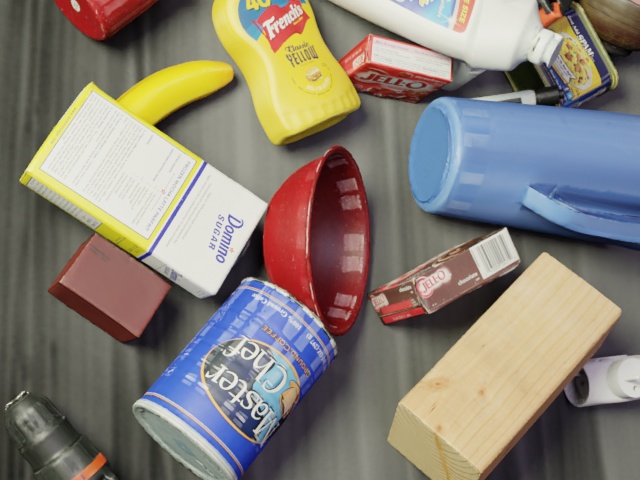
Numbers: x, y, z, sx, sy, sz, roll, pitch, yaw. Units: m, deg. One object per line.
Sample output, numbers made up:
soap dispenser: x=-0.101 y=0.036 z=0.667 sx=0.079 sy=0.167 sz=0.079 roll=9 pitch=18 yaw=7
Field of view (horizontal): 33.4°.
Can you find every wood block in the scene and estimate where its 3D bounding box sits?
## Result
wood block: x=0.164 y=0.121 z=0.949 sx=0.090 sy=0.091 sz=0.205 roll=39 pitch=64 yaw=18

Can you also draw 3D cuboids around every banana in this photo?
banana: x=-0.151 y=-0.095 z=0.912 sx=0.069 sy=0.037 sz=0.197 roll=43 pitch=66 yaw=-24

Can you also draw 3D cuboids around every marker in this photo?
marker: x=0.175 y=-0.132 z=1.031 sx=0.121 sy=0.020 sz=0.020 roll=-8 pitch=81 yaw=5

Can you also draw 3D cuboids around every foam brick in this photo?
foam brick: x=-0.170 y=0.040 z=0.864 sx=0.078 sy=0.051 sz=0.053 roll=37 pitch=66 yaw=-12

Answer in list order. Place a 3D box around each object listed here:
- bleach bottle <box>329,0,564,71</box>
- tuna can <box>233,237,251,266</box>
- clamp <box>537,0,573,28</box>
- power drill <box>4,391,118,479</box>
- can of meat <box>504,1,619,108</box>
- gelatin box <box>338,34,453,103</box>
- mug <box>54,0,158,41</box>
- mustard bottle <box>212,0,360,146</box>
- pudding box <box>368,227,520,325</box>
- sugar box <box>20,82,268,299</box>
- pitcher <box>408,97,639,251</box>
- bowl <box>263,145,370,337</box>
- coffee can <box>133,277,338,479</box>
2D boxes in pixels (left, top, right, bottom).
bleach bottle: x=0.103 y=-0.226 z=0.959 sx=0.251 sy=0.068 sz=0.102 roll=29 pitch=84 yaw=18
tuna can: x=-0.103 y=-0.010 z=0.912 sx=0.086 sy=0.034 sz=0.086 roll=5 pitch=77 yaw=-21
clamp: x=0.207 y=-0.302 z=1.064 sx=0.164 sy=0.036 sz=0.210 roll=24 pitch=53 yaw=-27
power drill: x=-0.227 y=0.232 z=0.796 sx=0.187 sy=0.057 sz=0.184 roll=-39 pitch=95 yaw=-24
can of meat: x=0.237 y=-0.177 z=1.076 sx=0.083 sy=0.058 sz=0.102 roll=-29 pitch=91 yaw=-23
gelatin box: x=0.068 y=-0.157 z=0.993 sx=0.089 sy=0.073 sz=0.030 roll=9 pitch=77 yaw=-21
mug: x=-0.187 y=-0.229 z=0.902 sx=0.117 sy=0.093 sz=0.081 roll=38 pitch=69 yaw=23
mustard bottle: x=-0.043 y=-0.186 z=0.961 sx=0.096 sy=0.058 sz=0.191 roll=-26 pitch=89 yaw=-35
pudding box: x=0.111 y=0.034 z=0.960 sx=0.113 sy=0.090 sz=0.039 roll=-25 pitch=90 yaw=-26
sugar box: x=-0.139 y=-0.037 z=0.858 sx=0.176 sy=0.048 sz=0.093 roll=36 pitch=69 yaw=-16
pitcher: x=0.215 y=-0.061 z=0.997 sx=0.242 sy=0.149 sz=0.145 roll=6 pitch=78 yaw=-18
bowl: x=-0.006 y=0.001 z=0.910 sx=0.055 sy=0.162 sz=0.162 roll=0 pitch=75 yaw=21
coffee can: x=-0.067 y=0.115 z=0.863 sx=0.103 sy=0.103 sz=0.140 roll=44 pitch=66 yaw=-8
